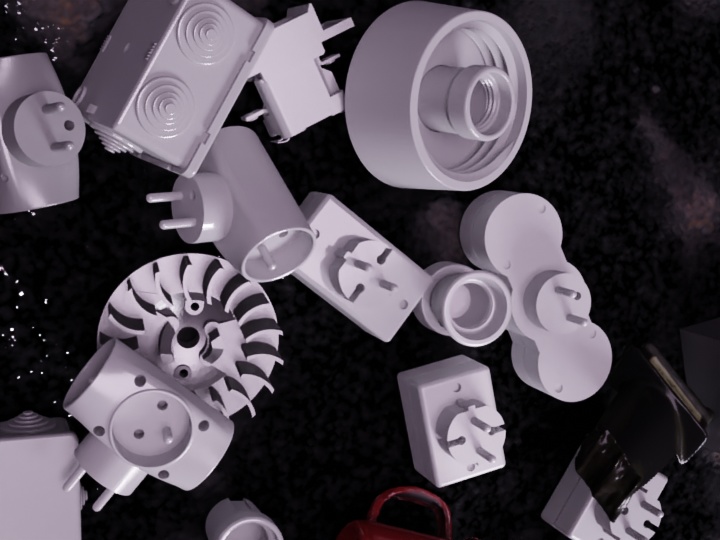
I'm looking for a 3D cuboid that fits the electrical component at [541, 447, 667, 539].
[{"bbox_3d":[0.166,0.152,0.688,0.047,0.077,0.065,32,86,-20],"label":"electrical component"}]

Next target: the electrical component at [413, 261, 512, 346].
[{"bbox_3d":[0.059,0.019,0.644,0.045,0.055,0.045,-3,98,-19],"label":"electrical component"}]

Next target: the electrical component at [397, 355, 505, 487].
[{"bbox_3d":[0.062,0.094,0.643,0.047,0.077,0.065,-14,101,-17],"label":"electrical component"}]

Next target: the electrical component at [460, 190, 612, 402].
[{"bbox_3d":[0.115,0.018,0.653,0.052,0.074,0.138,-28,105,-14],"label":"electrical component"}]

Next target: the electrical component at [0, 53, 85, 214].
[{"bbox_3d":[-0.165,-0.070,0.544,0.043,0.079,0.077,-18,103,-37],"label":"electrical component"}]

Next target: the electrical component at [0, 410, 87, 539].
[{"bbox_3d":[-0.196,0.127,0.574,0.100,0.048,0.099,-2,98,-19],"label":"electrical component"}]

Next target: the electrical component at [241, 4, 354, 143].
[{"bbox_3d":[-0.040,-0.109,0.601,0.081,0.042,0.063,-29,109,-13],"label":"electrical component"}]

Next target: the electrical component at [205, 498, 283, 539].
[{"bbox_3d":[-0.069,0.155,0.622,0.040,0.046,0.040,-2,97,-18],"label":"electrical component"}]

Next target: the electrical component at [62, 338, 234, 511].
[{"bbox_3d":[-0.119,0.088,0.551,0.077,0.044,0.079,39,91,-19],"label":"electrical component"}]

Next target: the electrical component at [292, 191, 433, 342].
[{"bbox_3d":[0.000,0.000,0.611,0.083,0.076,0.047,39,84,-19],"label":"electrical component"}]

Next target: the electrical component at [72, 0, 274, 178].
[{"bbox_3d":[-0.100,-0.102,0.552,0.048,0.100,0.099,30,87,-33],"label":"electrical component"}]

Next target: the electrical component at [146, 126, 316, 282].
[{"bbox_3d":[-0.074,-0.034,0.571,0.079,0.077,0.043,-8,144,-36],"label":"electrical component"}]

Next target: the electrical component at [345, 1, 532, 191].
[{"bbox_3d":[0.052,-0.095,0.604,0.108,0.060,0.108,-12,109,-40],"label":"electrical component"}]
